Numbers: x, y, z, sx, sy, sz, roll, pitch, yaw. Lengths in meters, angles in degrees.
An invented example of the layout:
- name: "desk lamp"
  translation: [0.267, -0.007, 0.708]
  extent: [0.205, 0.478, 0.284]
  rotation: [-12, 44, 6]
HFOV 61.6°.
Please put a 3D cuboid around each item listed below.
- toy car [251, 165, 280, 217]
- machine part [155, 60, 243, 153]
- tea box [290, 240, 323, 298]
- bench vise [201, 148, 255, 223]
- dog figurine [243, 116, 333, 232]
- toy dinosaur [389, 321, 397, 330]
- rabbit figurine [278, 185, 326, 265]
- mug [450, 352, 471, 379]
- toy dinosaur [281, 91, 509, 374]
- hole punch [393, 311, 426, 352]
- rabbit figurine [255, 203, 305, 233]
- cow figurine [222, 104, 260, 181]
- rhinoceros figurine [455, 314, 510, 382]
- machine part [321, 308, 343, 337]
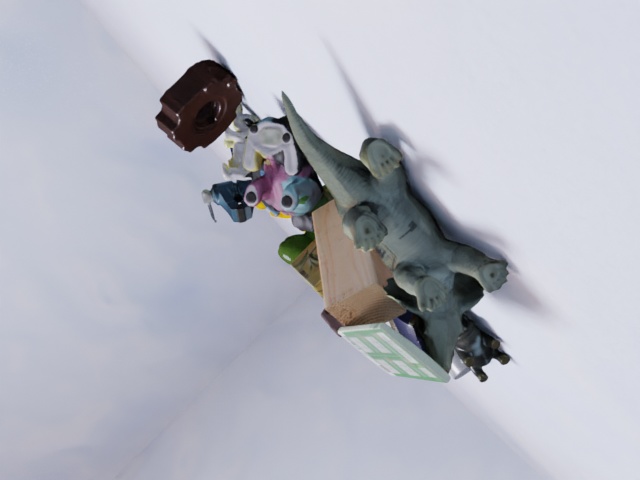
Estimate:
- name: "toy car"
  translation: [-0.079, -0.136, 1.055]
  extent: [0.109, 0.103, 0.161]
  rotation: [50, 154, 45]
- name: "machine part"
  translation: [-0.223, -0.246, 1.010]
  extent: [0.056, 0.179, 0.179]
  rotation: [42, 174, 14]
- name: "tea box"
  translation: [0.035, 0.020, 1.001]
  extent: [0.068, 0.169, 0.098]
  rotation: [44, 173, 22]
- name: "bench vise"
  translation: [-0.169, -0.162, 1.219]
  extent: [0.128, 0.224, 0.241]
  rotation: [68, -175, -66]
- name: "dog figurine"
  translation: [-0.036, -0.109, 0.943]
  extent: [0.109, 0.191, 0.219]
  rotation: [3, -177, 25]
- name: "toy dinosaur"
  translation: [0.248, 0.229, 1.378]
  extent: [0.199, 0.105, 0.470]
  rotation: [50, 178, 44]
- name: "rabbit figurine"
  translation: [-0.002, -0.003, 1.112]
  extent: [0.159, 0.170, 0.121]
  rotation: [47, 175, -2]
- name: "mug"
  translation: [0.289, 0.234, 1.162]
  extent: [0.107, 0.081, 0.109]
  rotation: [53, -175, 28]
- name: "toy dinosaur"
  translation: [0.088, -0.016, 0.661]
  extent: [0.404, 0.131, 0.192]
  rotation: [53, 173, -10]
- name: "hole punch"
  translation: [0.184, 0.164, 1.031]
  extent: [0.116, 0.092, 0.142]
  rotation: [-81, -28, -56]
- name: "rabbit figurine"
  translation: [-0.062, -0.077, 1.308]
  extent: [0.173, 0.122, 0.162]
  rotation: [40, 177, 42]
- name: "cow figurine"
  translation: [-0.154, -0.205, 1.126]
  extent: [0.098, 0.167, 0.068]
  rotation: [4, 175, -5]
- name: "rhinoceros figurine"
  translation: [0.264, 0.173, 0.962]
  extent: [0.190, 0.073, 0.112]
  rotation: [47, -174, -36]
- name: "machine part"
  translation: [0.099, 0.168, 1.468]
  extent: [0.087, 0.201, 0.201]
  rotation: [47, 175, 11]
